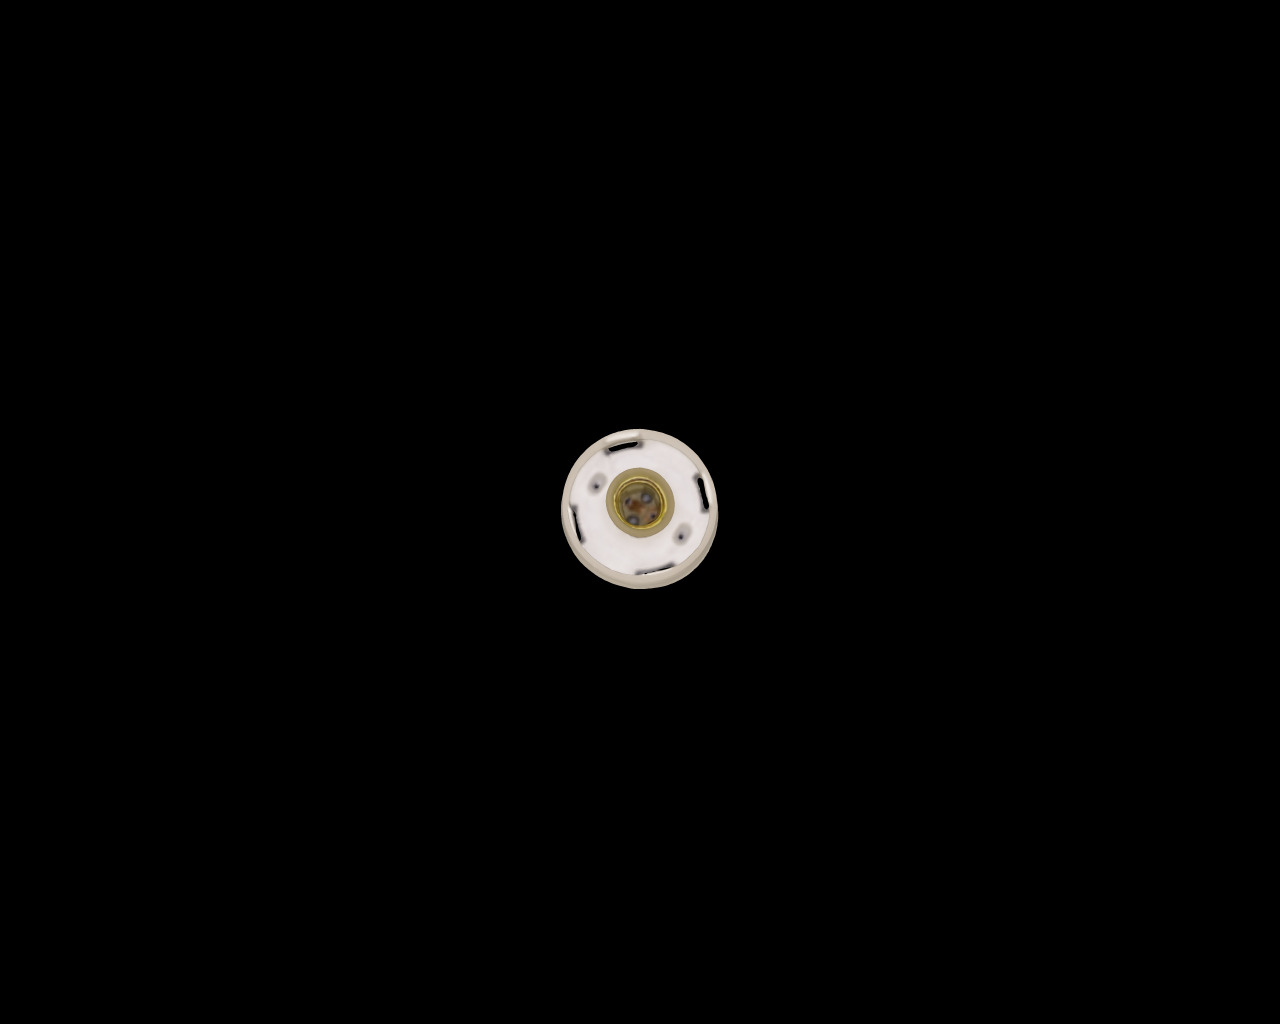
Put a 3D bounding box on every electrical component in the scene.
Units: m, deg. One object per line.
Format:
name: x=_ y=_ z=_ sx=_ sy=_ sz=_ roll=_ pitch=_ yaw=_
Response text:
electrical component: x=0.001 y=-0.003 z=0.650 sx=0.099 sy=0.099 sz=0.064 roll=0 pitch=-9 yaw=0
